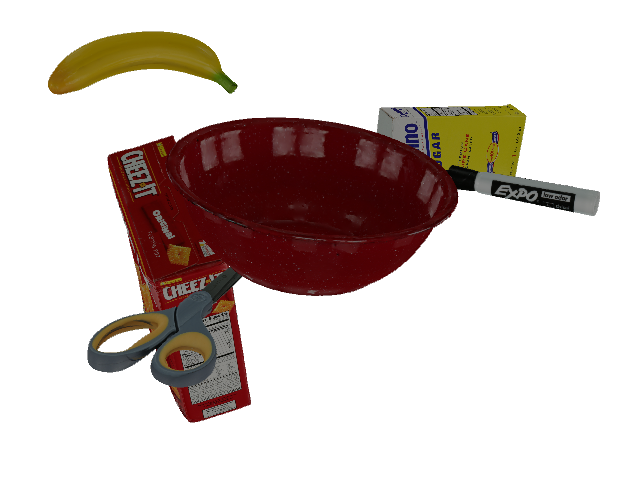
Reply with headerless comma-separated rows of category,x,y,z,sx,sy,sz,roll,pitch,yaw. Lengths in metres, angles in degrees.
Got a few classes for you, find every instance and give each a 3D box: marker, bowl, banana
marker,0.150,-0.039,0.812,0.121,0.020,0.020,13,5,24
bowl,-0.007,-0.015,0.598,0.162,0.055,0.162,6,26,-3
banana,-0.178,-0.177,1.055,0.197,0.070,0.037,-7,-39,-30

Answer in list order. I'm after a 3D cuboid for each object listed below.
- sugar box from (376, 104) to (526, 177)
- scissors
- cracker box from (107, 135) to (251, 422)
sugar box,0.153,-0.111,1.273,0.176,0.093,0.048,-6,27,-21
scissors,-0.081,0.057,0.787,0.096,0.016,0.201,24,32,31
cracker box,-0.129,0.040,0.975,0.072,0.164,0.214,-18,-40,-12
